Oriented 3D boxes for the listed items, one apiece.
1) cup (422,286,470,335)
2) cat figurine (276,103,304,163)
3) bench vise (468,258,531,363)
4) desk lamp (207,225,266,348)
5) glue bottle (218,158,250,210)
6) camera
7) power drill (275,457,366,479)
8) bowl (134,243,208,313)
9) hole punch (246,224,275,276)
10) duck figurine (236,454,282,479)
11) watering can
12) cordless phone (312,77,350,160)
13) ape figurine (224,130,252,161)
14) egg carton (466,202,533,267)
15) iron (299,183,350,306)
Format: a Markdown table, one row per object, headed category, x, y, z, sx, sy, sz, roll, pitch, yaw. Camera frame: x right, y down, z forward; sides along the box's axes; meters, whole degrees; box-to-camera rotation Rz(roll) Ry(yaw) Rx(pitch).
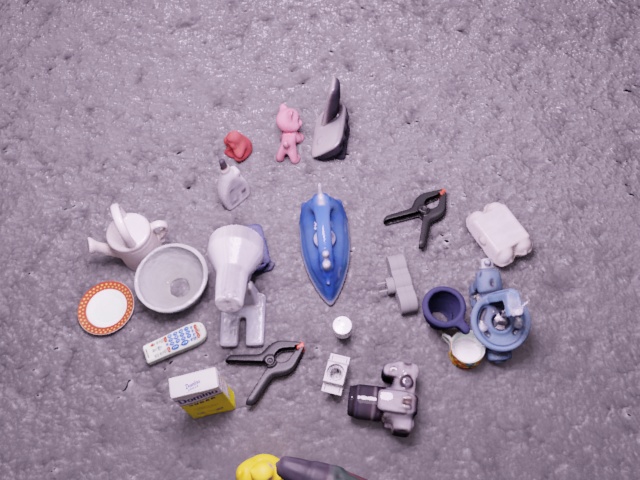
| category | x | y | z | sx | sy | sz | roll | pitch | yaw |
| --- | --- | --- | --- | --- | --- | --- | --- | --- | --- |
| cup | 0.269 | 0.165 | 1.221 | 0.092 | 0.095 | 0.117 | -39 | 67 | -15 |
| cat figurine | -0.080 | -0.277 | 1.449 | 0.067 | 0.118 | 0.128 | 3 | 64 | 5 |
| bench vise | 0.352 | 0.128 | 1.165 | 0.121 | 0.220 | 0.207 | -21 | 64 | -7 |
| desk lamp | -0.173 | 0.101 | 1.212 | 0.118 | 0.214 | 0.203 | -3 | 63 | 2 |
| glue bottle | -0.214 | -0.141 | 1.357 | 0.078 | 0.173 | 0.037 | -41 | 68 | -16 |
| camera | 0.127 | 0.313 | 1.152 | 0.136 | 0.101 | 0.143 | 6 | 64 | 6 |
| power drill | 0.037 | 0.453 | 1.027 | 0.229 | 0.208 | 0.076 | 16 | 65 | 11 |
| bowl | -0.329 | 0.097 | 1.300 | 0.167 | 0.075 | 0.167 | -1 | 63 | 3 |
| hole punch | -0.168 | 0.027 | 1.317 | 0.108 | 0.091 | 0.101 | -15 | 64 | -4 |
| duck figurine | -0.113 | 0.451 | 1.105 | 0.104 | 0.086 | 0.077 | 1 | 63 | 4 |
| watering can | -0.434 | -0.007 | 1.291 | 0.173 | 0.194 | 0.100 | -41 | 68 | -16 |
| cordless phone | 0.024 | -0.297 | 1.415 | 0.094 | 0.185 | 0.147 | 3 | 64 | 5 |
| ape figurine | -0.213 | -0.246 | 1.455 | 0.076 | 0.092 | 0.077 | -14 | 63 | -3 |
| egg carton | 0.409 | -0.013 | 1.317 | 0.107 | 0.069 | 0.150 | -27 | 65 | -10 |
| iron | 0.012 | 0.005 | 1.290 | 0.118 | 0.141 | 0.258 | -6 | 63 | 0 |
